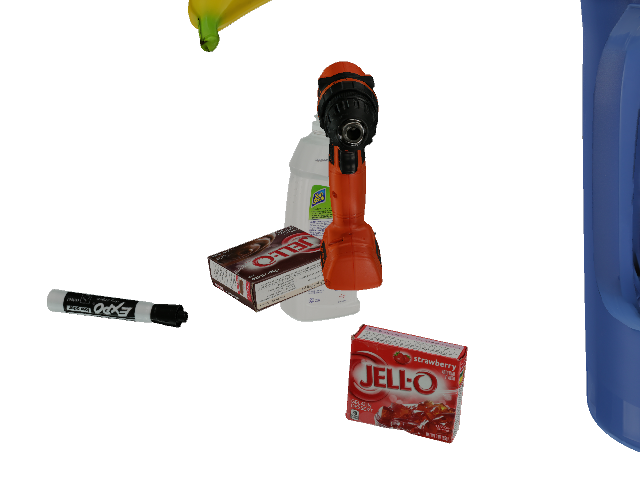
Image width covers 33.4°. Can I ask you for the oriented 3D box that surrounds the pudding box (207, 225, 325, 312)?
[{"bbox_3d":[-0.047,0.028,1.115,0.113,0.039,0.090,-23,28,-29],"label":"pudding box"}]

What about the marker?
[{"bbox_3d":[-0.168,0.056,0.884,0.121,0.020,0.020,6,1,14],"label":"marker"}]

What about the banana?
[{"bbox_3d":[-0.010,-0.167,0.664,0.197,0.070,0.037,-30,-27,-26],"label":"banana"}]

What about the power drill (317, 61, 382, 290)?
[{"bbox_3d":[0.027,-0.054,0.946,0.057,0.188,0.184,-1,22,0],"label":"power drill"}]

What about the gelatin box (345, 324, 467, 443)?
[{"bbox_3d":[0.066,0.111,0.830,0.089,0.073,0.030,11,22,18],"label":"gelatin box"}]

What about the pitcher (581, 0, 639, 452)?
[{"bbox_3d":[0.186,-0.012,0.528,0.149,0.243,0.145,-4,19,-4],"label":"pitcher"}]

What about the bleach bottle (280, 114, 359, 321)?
[{"bbox_3d":[0.006,-0.029,1.312,0.102,0.251,0.068,-8,21,-31],"label":"bleach bottle"}]
